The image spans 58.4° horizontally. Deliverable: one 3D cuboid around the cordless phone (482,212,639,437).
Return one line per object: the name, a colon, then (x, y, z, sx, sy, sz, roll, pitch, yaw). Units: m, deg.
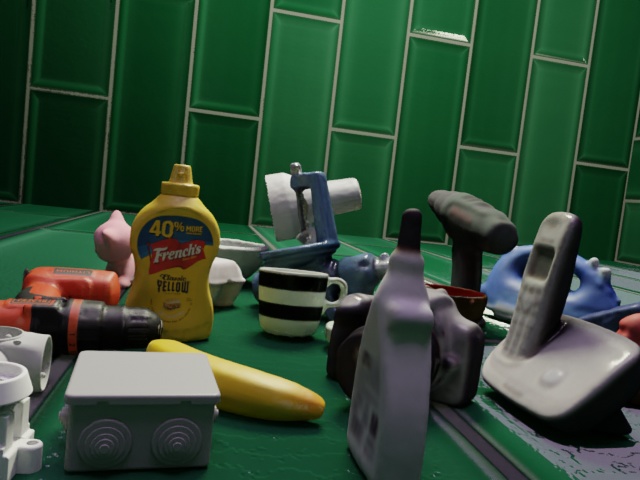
cordless phone: (0.220, 0.068, 0.515, 0.094, 0.185, 0.147, 5, 5, -14)

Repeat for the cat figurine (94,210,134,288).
cat figurine: (-0.306, 0.013, 0.903, 0.067, 0.118, 0.128, 9, 5, 27)

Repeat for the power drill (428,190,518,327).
power drill: (0.224, 0.026, 0.920, 0.076, 0.208, 0.229, 5, 5, -18)

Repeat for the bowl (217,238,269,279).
bowl: (-0.179, 0.039, 1.037, 0.167, 0.075, 0.167, 6, 4, 0)

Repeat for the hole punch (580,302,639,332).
hole punch: (0.407, 0.116, 0.776, 0.109, 0.091, 0.100, 3, 6, -39)

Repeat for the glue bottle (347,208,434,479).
glue bottle: (0.050, 0.066, 0.373, 0.037, 0.173, 0.078, 5, 5, -12)

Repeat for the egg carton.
egg carton: (-0.183, 0.059, 0.808, 0.107, 0.069, 0.151, 9, 5, 29)

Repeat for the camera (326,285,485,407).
camera: (0.062, 0.092, 0.521, 0.142, 0.101, 0.137, 9, 5, 35)

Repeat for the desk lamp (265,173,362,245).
desk lamp: (-0.008, -0.012, 1.034, 0.203, 0.213, 0.118, 6, 4, -5)

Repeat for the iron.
iron: (0.390, 0.076, 0.941, 0.119, 0.141, 0.257, 2, 6, -42)

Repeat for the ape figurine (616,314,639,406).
ape figurine: (0.325, 0.120, 0.591, 0.075, 0.092, 0.078, 10, 6, 39)

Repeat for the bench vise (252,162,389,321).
bench vise: (0.009, 0.002, 0.835, 0.207, 0.220, 0.121, 7, 4, 5)
